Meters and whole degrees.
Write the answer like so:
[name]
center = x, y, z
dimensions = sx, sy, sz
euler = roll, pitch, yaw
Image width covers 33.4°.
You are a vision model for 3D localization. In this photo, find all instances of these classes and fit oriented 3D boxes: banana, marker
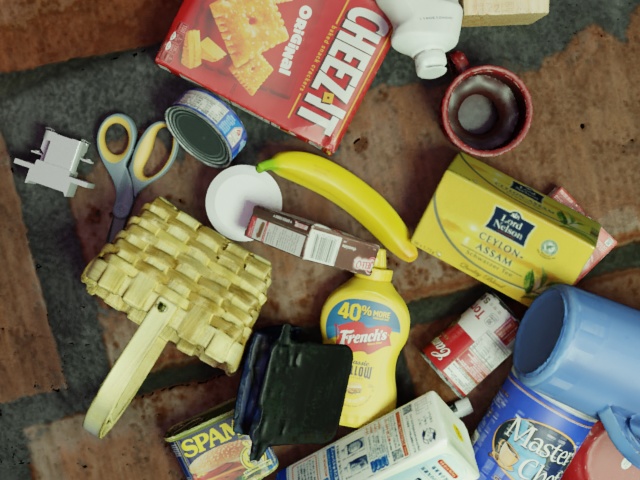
[banana]
center = 0.023, -0.044, 1.136
dimensions = 0.197, 0.037, 0.069
euler = 29, 50, -9
[marker]
center = 0.110, 0.205, 1.173
dimensions = 0.121, 0.020, 0.020
euler = -24, 94, 1

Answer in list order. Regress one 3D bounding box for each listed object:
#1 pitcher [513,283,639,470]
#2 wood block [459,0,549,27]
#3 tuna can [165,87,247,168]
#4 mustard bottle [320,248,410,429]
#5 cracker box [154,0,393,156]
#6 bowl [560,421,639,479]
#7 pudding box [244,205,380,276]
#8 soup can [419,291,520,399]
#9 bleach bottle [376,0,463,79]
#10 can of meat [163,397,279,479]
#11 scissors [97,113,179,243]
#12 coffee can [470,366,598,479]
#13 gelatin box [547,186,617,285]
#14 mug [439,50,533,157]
[pitcher]
center = 0.317, 0.142, 1.051
dimensions = 0.242, 0.149, 0.145
euler = 22, 98, -14
[wood block]
center = 0.182, -0.330, 1.103
dimensions = 0.090, 0.091, 0.206
euler = -2, 93, -1
[tuna can]
center = -0.119, -0.118, 1.116
dimensions = 0.086, 0.086, 0.033
euler = 40, 64, -3
[mustard bottle]
center = 0.046, 0.103, 1.146
dimensions = 0.096, 0.058, 0.191
euler = 10, 93, 6
[cracker box]
center = -0.043, -0.209, 1.119
dimensions = 0.213, 0.072, 0.164
euler = 27, 93, -3
[bowl]
center = 0.327, 0.237, 1.159
dimensions = 0.162, 0.055, 0.162
euler = 0, 93, -1
[pudding box]
center = -0.007, 0.001, 1.099
dimensions = 0.090, 0.113, 0.039
euler = 19, 90, 42
[soup can]
center = 0.166, 0.112, 1.143
dimensions = 0.102, 0.068, 0.068
euler = -42, 93, 2
[bleach bottle]
center = 0.082, -0.281, 1.077
dimensions = 0.102, 0.068, 0.251
euler = -7, 74, -10
[can of meat]
center = -0.105, 0.226, 1.155
dimensions = 0.102, 0.057, 0.084
euler = -24, 96, 1
[scissors]
center = -0.227, -0.050, 1.156
dimensions = 0.096, 0.016, 0.202
euler = 33, 93, -1
[coffee can]
center = 0.214, 0.217, 1.127
dimensions = 0.103, 0.103, 0.140
euler = 29, 98, -2
[gelatin box]
center = 0.263, -0.002, 1.154
dimensions = 0.089, 0.030, 0.073
euler = 45, 94, -2
[mug]
center = 0.163, -0.144, 1.119
dimensions = 0.093, 0.081, 0.117
euler = -29, 94, 1
